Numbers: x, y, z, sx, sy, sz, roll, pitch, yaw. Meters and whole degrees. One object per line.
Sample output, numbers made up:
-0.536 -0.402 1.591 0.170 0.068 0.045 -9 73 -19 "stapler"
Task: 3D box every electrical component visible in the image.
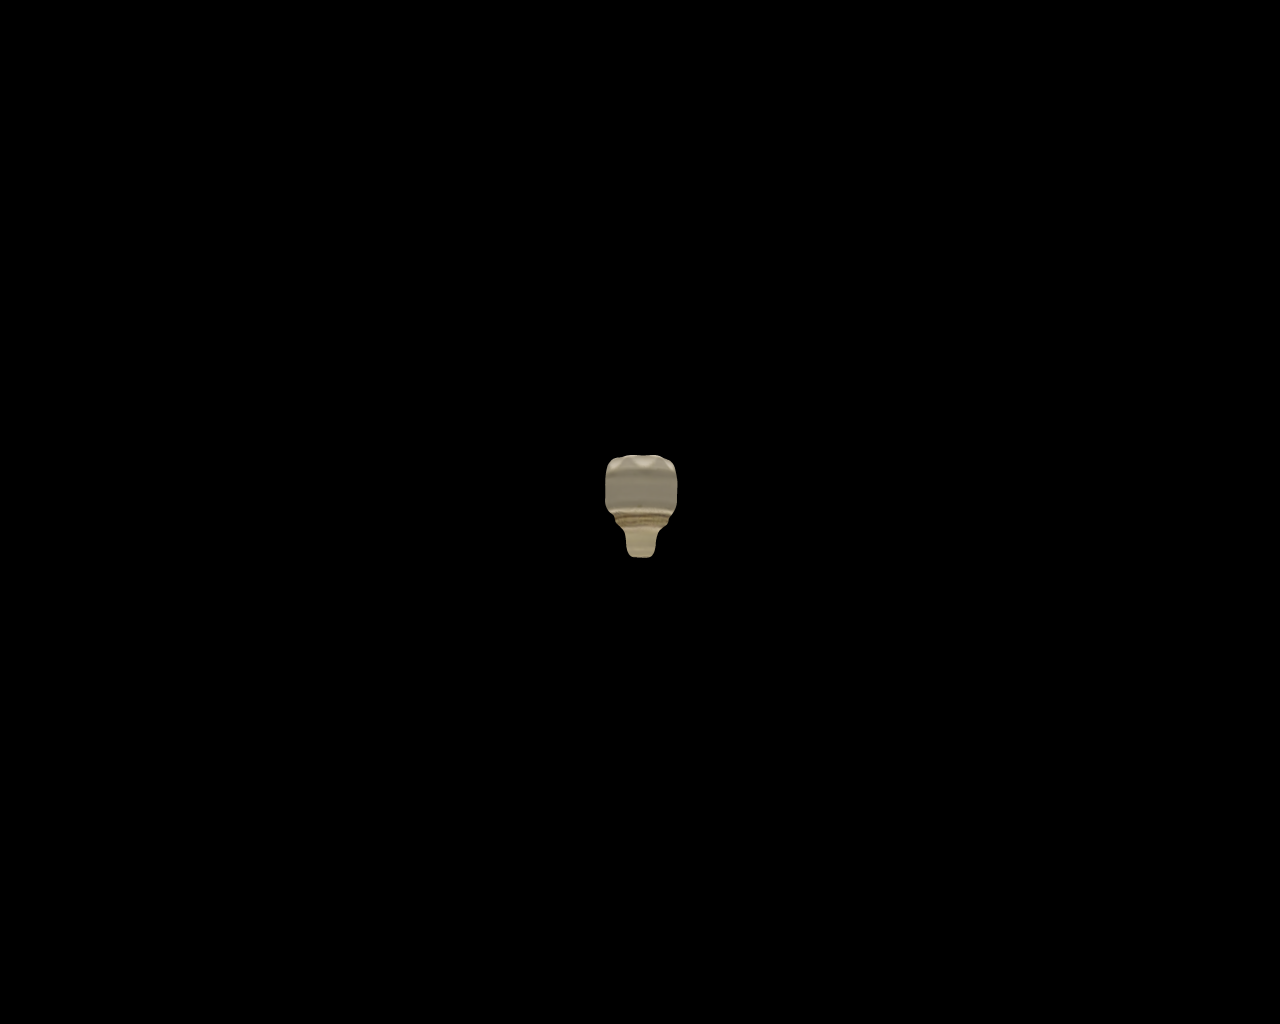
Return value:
0.001 -0.003 0.650 0.043 0.062 0.043 0 -6 0 "electrical component"
